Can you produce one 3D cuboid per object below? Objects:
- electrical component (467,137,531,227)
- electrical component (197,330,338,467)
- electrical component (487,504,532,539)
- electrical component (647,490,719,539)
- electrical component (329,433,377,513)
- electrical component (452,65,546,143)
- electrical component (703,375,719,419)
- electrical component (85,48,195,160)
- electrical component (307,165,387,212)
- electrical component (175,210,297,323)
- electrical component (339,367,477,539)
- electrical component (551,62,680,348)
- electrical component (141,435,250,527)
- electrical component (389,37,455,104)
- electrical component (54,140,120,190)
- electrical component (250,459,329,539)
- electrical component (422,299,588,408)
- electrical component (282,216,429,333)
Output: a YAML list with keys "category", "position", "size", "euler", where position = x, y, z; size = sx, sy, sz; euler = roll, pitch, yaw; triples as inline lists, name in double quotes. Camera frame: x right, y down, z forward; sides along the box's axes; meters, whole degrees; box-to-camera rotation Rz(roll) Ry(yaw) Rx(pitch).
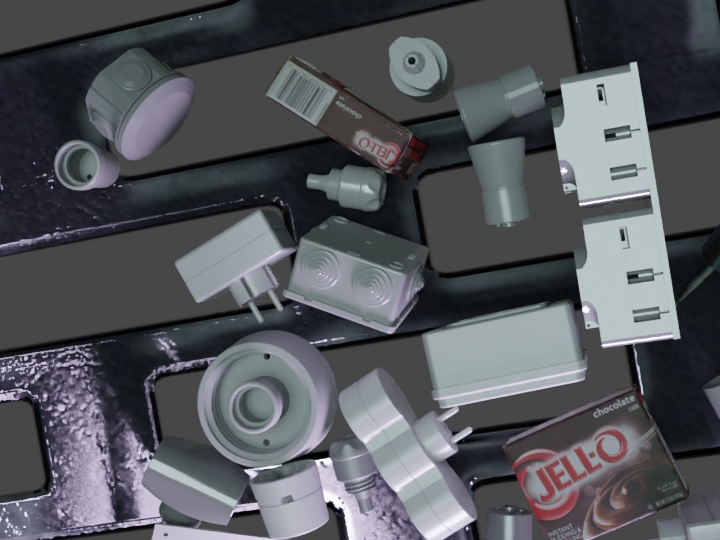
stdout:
- category: "electrical component"
  position: [0.109, -0.066, 0.819]
  size: [0.044, 0.044, 0.065]
  euler: [-9, 95, 12]
- category: "electrical component"
  position: [-0.077, 0.104, 0.854]
  size: [0.108, 0.060, 0.108]
  euler: [1, 93, 12]
- category: "electrical component"
  position: [0.115, 0.215, 0.830]
  size: [0.044, 0.044, 0.065]
  euler: [1, 88, 12]
- category: "electrical component"
  position: [0.237, 0.197, 0.781]
  size: [0.076, 0.083, 0.047]
  euler: [-11, 90, 12]
- category: "electrical component"
  position: [-0.002, 0.162, 0.854]
  size: [0.035, 0.035, 0.061]
  euler: [-15, 92, 12]
- category: "electrical component"
  position: [0.108, -0.129, 0.816]
  size: [0.065, 0.044, 0.044]
  euler: [-21, 88, 7]
- category: "electrical component"
  position: [0.291, 0.113, 0.787]
  size: [0.043, 0.043, 0.081]
  euler: [-29, 87, 11]
- category: "electrical component"
  position: [-0.174, -0.132, 0.855]
  size: [0.051, 0.080, 0.080]
  euler: [40, 99, 13]
- category: "electrical component"
  position: [-0.011, -0.066, 0.846]
  size: [0.061, 0.035, 0.035]
  euler: [9, 94, 14]
- category: "electrical component"
  position: [-0.089, 0.005, 0.859]
  size: [0.083, 0.047, 0.075]
  euler: [-31, 86, 11]
- category: "electrical component"
  position: [0.051, 0.134, 0.833]
  size: [0.074, 0.052, 0.138]
  euler: [-35, 85, 11]
- category: "electrical component"
  position: [0.180, -0.044, 0.771]
  size: [0.060, 0.105, 0.186]
  euler: [-9, 90, 12]
- category: "electrical component"
  position: [-0.140, 0.185, 0.878]
  size: [0.077, 0.044, 0.079]
  euler: [26, 113, -1]
- category: "electrical component"
  position: [0.045, -0.151, 0.807]
  size: [0.043, 0.081, 0.043]
  euler: [1, 93, 12]
- category: "electrical component"
  position: [-0.222, -0.085, 0.883]
  size: [0.040, 0.046, 0.040]
  euler: [1, 93, 12]
- category: "electrical component"
  position: [-0.055, 0.183, 0.856]
  size: [0.055, 0.055, 0.047]
  euler: [-16, 93, 12]
- category: "electrical component"
  position: [0.109, 0.059, 0.789]
  size: [0.109, 0.109, 0.056]
  euler: [-13, 87, 12]
- category: "electrical component"
  position: [0.000, 0.000, 0.815]
  size: [0.100, 0.100, 0.048]
  euler: [19, 109, 10]
